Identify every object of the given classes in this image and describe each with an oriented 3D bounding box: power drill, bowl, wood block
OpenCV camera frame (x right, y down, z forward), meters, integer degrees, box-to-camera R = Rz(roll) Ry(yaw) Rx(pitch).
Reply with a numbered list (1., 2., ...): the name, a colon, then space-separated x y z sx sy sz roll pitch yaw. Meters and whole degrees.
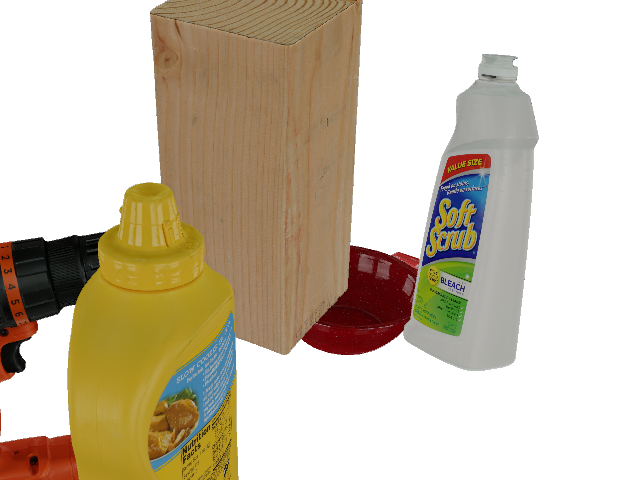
1. power drill: -0.196 0.088 0.693 0.184 0.188 0.057 -11 27 -9
2. bowl: 0.023 0.065 1.048 0.162 0.055 0.162 3 28 -2
3. wood block: -0.037 -0.047 0.648 0.091 0.206 0.090 18 37 23

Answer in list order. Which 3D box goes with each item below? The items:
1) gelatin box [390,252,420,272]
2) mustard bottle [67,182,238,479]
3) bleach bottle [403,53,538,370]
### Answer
1. gelatin box: 0.118 0.066 1.339 0.073 0.089 0.030 21 34 39
2. mustard bottle: -0.067 0.067 0.445 0.058 0.192 0.096 12 28 19
3. bleach bottle: 0.127 -0.026 0.877 0.067 0.251 0.103 -4 16 -32
